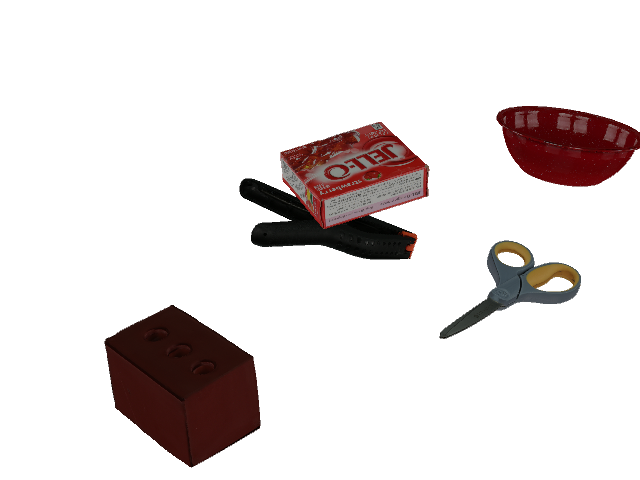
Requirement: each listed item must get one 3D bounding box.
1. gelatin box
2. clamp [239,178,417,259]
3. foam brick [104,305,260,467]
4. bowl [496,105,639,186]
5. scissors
[{"bbox_3d":[0.025,-0.050,0.787,0.089,0.030,0.073,-19,39,-17],"label":"gelatin box"},{"bbox_3d":[0.008,-0.011,1.196,0.210,0.036,0.164,15,20,-7],"label":"clamp"},{"bbox_3d":[-0.080,0.083,0.619,0.052,0.051,0.078,-27,39,-37],"label":"foam brick"},{"bbox_3d":[0.270,-0.100,1.176,0.162,0.055,0.162,6,23,-3],"label":"bowl"},{"bbox_3d":[0.151,0.039,0.948,0.201,0.016,0.096,-10,39,-37],"label":"scissors"}]
